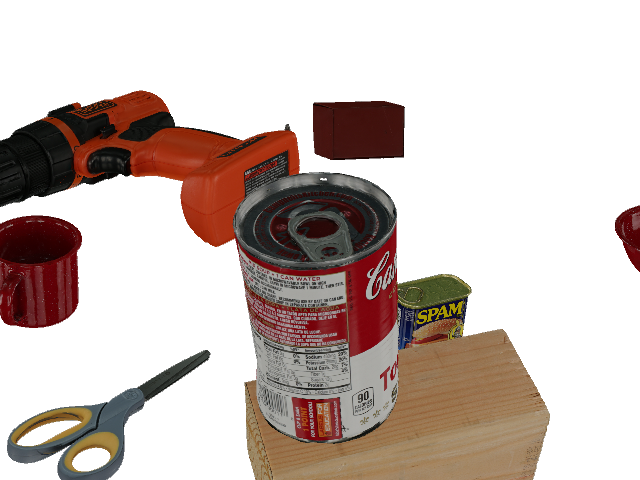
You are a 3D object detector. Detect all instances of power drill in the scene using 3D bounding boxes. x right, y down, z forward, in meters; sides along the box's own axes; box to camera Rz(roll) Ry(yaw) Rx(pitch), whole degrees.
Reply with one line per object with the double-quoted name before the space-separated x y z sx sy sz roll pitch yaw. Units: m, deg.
"power drill" -0.123 -0.050 0.723 0.188 0.057 0.184 17 32 30

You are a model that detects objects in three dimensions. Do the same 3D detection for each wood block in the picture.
"wood block" 0.054 0.144 0.802 0.206 0.090 0.091 -10 44 -12

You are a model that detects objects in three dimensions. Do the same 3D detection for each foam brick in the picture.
"foam brick" 0.037 -0.108 1.040 0.078 0.051 0.053 -4 14 -20

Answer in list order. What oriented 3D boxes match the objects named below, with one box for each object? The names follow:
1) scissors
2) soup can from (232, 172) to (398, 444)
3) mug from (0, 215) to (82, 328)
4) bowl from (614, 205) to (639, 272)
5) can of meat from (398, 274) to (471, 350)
"scissors" -0.147 0.140 0.848 0.201 0.016 0.096 -17 36 -36
"soup can" 0.000 0.031 0.468 0.068 0.102 0.068 -3 35 2
"mug" -0.286 0.039 1.055 0.093 0.081 0.117 9 32 5
"bowl" 0.397 0.014 1.151 0.162 0.055 0.162 0 26 0
"can of meat" 0.134 0.097 1.337 0.101 0.084 0.058 -11 30 -27
